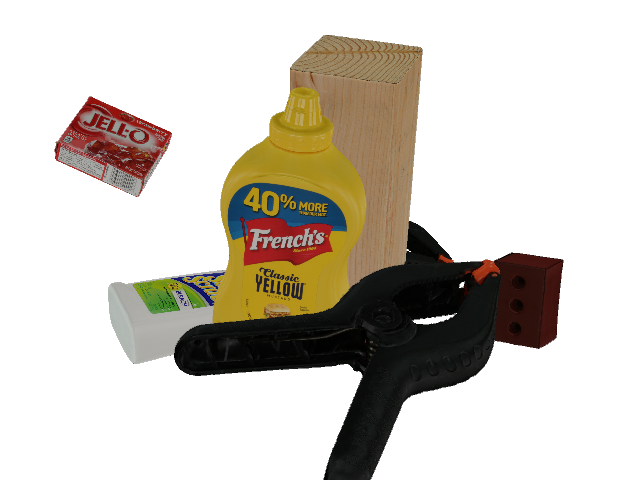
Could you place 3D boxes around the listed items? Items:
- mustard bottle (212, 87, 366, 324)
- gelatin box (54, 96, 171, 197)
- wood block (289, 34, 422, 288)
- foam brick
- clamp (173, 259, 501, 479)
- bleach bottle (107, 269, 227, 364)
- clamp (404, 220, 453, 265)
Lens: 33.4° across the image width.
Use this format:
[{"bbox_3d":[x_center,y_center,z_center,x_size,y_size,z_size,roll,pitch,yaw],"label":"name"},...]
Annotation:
[{"bbox_3d":[-0.019,-0.010,0.714,0.096,0.192,0.058,11,29,8],"label":"mustard bottle"},{"bbox_3d":[-0.197,-0.091,1.014,0.089,0.073,0.030,25,-44,-2],"label":"gelatin box"},{"bbox_3d":[0.028,-0.060,0.917,0.091,0.206,0.090,11,31,15],"label":"wood block"},{"bbox_3d":[0.190,0.055,0.990,0.053,0.078,0.051,9,14,29],"label":"foam brick"},{"bbox_3d":[0.031,0.057,0.505,0.171,0.039,0.120,-20,47,-26],"label":"clamp"},{"bbox_3d":[-0.109,0.070,1.227,0.250,0.068,0.103,-12,35,-22],"label":"bleach bottle"},{"bbox_3d":[0.054,-0.005,1.257,0.210,0.036,0.164,32,39,23],"label":"clamp"}]
